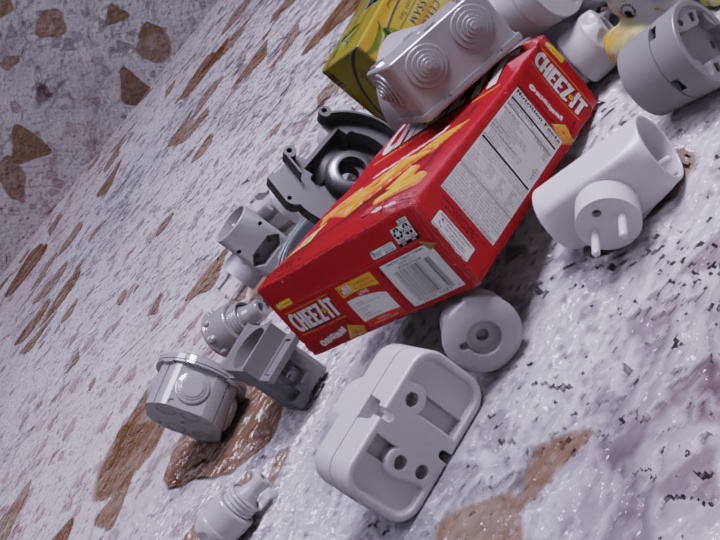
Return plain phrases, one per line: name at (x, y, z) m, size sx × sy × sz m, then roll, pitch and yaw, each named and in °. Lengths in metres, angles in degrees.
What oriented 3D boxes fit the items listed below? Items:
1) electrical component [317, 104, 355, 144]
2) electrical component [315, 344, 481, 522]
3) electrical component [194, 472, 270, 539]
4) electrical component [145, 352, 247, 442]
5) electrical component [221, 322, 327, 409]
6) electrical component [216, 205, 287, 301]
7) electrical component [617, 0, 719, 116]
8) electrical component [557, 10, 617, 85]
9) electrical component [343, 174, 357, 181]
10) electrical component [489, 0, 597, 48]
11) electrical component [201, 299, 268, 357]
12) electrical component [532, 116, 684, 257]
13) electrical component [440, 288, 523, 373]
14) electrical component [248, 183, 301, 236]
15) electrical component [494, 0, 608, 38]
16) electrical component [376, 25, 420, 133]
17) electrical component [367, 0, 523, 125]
electrical component at (-0.006, -0.123, 1.023) m, size 0.048 × 0.062 × 0.048 m, roll -43°, pitch 23°, yaw 23°
electrical component at (0.020, 0.093, 0.637) m, size 0.095 × 0.054 × 0.059 m, roll -57°, pitch 22°, yaw -13°
electrical component at (-0.089, 0.170, 0.768) m, size 0.061 × 0.035 × 0.035 m, roll -47°, pitch 22°, yaw 7°
electrical component at (-0.141, 0.107, 0.913) m, size 0.080 × 0.080 × 0.051 m, roll -22°, pitch 41°, yaw 52°
electrical component at (-0.064, 0.075, 0.826) m, size 0.042 × 0.064 × 0.081 m, roll -58°, pitch 22°, yaw -18°
electrical component at (-0.104, -0.008, 1.021) m, size 0.079 × 0.077 × 0.043 m, roll -53°, pitch 21°, yaw -1°
electrical component at (0.187, -0.124, 0.640) m, size 0.047 × 0.055 × 0.055 m, roll -33°, pitch 28°, yaw 49°
electrical component at (0.154, -0.149, 0.760) m, size 0.062 × 0.043 × 0.043 m, roll -43°, pitch 23°, yaw 27°
electrical component at (-0.013, -0.077, 0.996) m, size 0.044 × 0.044 × 0.065 m, roll -57°, pitch 26°, yaw -12°
electrical component at (0.127, -0.183, 0.852) m, size 0.109 × 0.056 × 0.108 m, roll -27°, pitch 33°, yaw 49°
electrical component at (-0.113, 0.049, 0.998) m, size 0.062 × 0.048 × 0.048 m, roll -33°, pitch 28°, yaw 27°
electrical component at (0.141, -0.038, 0.610) m, size 0.077 × 0.044 × 0.079 m, roll -37°, pitch 26°, yaw 34°
electrical component at (0.069, 0.031, 0.650) m, size 0.048 × 0.048 × 0.062 m, roll -49°, pitch 14°, yaw 9°
electrical component at (-0.077, -0.064, 1.082) m, size 0.057 × 0.058 × 0.078 m, roll -36°, pitch 26°, yaw 43°
electrical component at (0.165, -0.215, 0.765) m, size 0.138 × 0.052 × 0.074 m, roll -28°, pitch 2°, yaw -35°
electrical component at (0.058, -0.158, 0.900) m, size 0.064 × 0.099 × 0.099 m, roll -2°, pitch 50°, yaw 33°
electrical component at (0.056, -0.150, 0.758) m, size 0.100 × 0.048 × 0.100 m, roll -42°, pitch 11°, yaw -3°
